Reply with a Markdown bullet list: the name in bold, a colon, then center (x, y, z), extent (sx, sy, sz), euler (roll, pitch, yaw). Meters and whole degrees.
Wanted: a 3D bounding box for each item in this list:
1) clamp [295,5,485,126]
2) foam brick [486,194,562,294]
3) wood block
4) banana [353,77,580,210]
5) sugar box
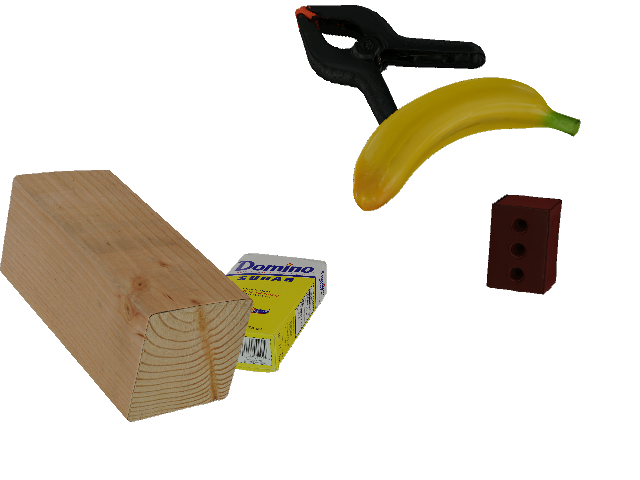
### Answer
- **clamp**: center (0.055, -0.163, 0.933), extent (0.120, 0.172, 0.039), euler (-37, -25, -20)
- **foam brick**: center (0.179, 0.003, 0.938), extent (0.053, 0.078, 0.051), euler (7, 16, 23)
- **wood block**: center (-0.153, 0.033, 0.808), extent (0.090, 0.091, 0.206), euler (-7, 34, -42)
- **banana**: center (0.086, -0.073, 0.709), extent (0.197, 0.037, 0.070), euler (-22, 43, -30)
- **sugar box**: center (-0.060, 0.066, 1.046), extent (0.093, 0.048, 0.176), euler (6, 26, 14)
